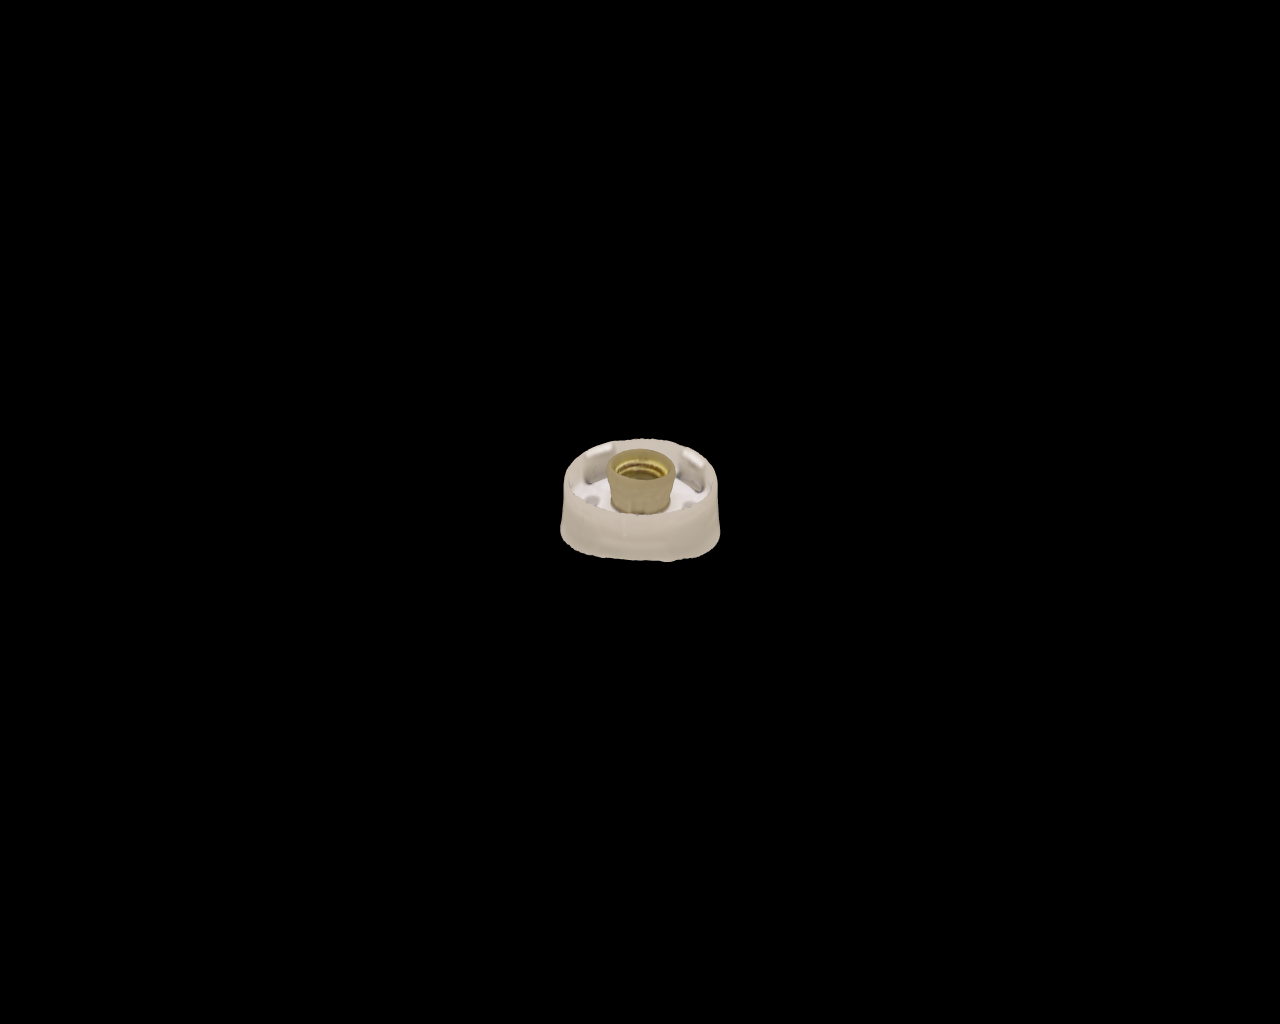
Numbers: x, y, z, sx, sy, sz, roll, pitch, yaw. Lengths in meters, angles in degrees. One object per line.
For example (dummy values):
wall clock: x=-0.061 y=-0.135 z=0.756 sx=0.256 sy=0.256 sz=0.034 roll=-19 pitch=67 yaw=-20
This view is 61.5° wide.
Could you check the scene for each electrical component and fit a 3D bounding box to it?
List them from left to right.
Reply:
electrical component: x=0.001 y=-0.003 z=0.650 sx=0.099 sy=0.064 sz=0.099 roll=0 pitch=34 yaw=0
